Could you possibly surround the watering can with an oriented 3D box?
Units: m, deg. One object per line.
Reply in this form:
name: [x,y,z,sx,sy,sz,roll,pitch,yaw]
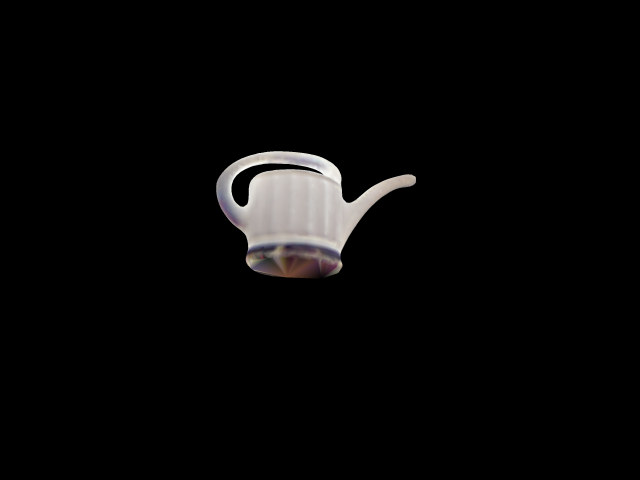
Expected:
watering can: [0.003,-0.043,0.850,0.347,0.228,0.102,4,-24,-10]
